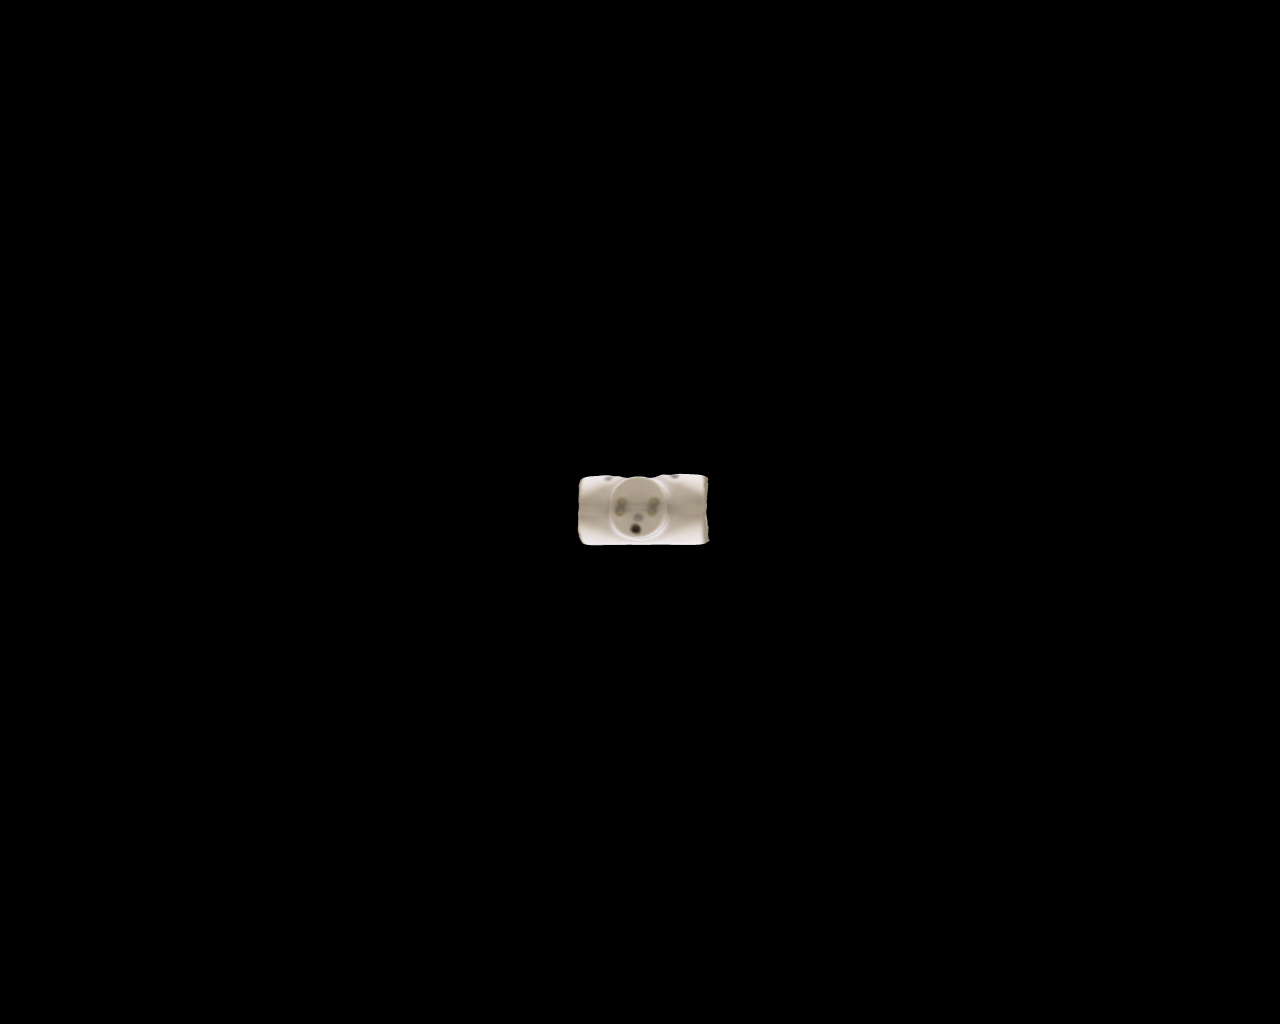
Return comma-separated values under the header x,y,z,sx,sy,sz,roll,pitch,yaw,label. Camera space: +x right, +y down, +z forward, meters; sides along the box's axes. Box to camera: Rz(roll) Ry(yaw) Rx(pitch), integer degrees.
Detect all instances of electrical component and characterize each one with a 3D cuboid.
x,y,z,sx,sy,sz,roll,pitch,yaw,label
0.001,-0.003,0.650,0.077,0.044,0.079,0,-3,7,electrical component
